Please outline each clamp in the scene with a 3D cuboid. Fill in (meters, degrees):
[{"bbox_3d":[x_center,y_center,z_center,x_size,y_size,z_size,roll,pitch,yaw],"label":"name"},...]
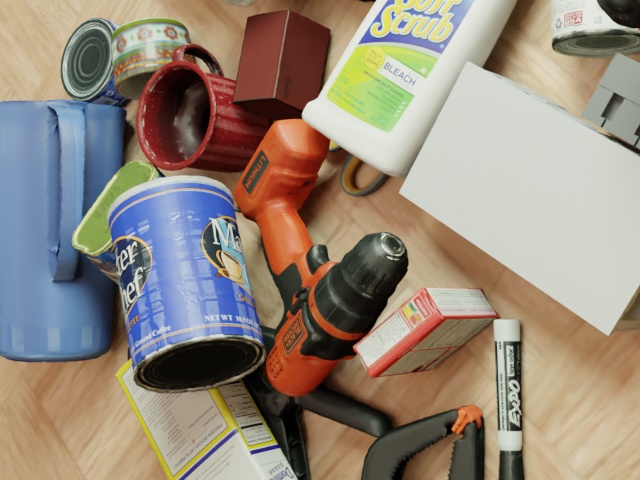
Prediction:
[{"bbox_3d":[0.050,0.205,0.802,0.165,0.036,0.210,30,104,21],"label":"clamp"},{"bbox_3d":[-0.027,0.142,0.876,0.172,0.039,0.120,43,105,30],"label":"clamp"}]

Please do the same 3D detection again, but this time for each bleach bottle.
[{"bbox_3d":[0.088,-0.174,0.775,0.103,0.068,0.251,36,106,29],"label":"bleach bottle"}]

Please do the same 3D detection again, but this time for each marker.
[{"bbox_3d":[0.135,0.117,0.763,0.020,0.020,0.121,-4,84,38],"label":"marker"}]

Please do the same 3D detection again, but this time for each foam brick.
[{"bbox_3d":[-0.032,-0.143,0.881,0.051,0.052,0.078,3,79,44],"label":"foam brick"}]

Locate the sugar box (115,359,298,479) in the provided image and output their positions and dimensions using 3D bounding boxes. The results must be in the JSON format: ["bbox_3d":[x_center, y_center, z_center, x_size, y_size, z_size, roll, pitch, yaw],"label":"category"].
[{"bbox_3d":[-0.094,0.157,0.880,0.093,0.048,0.176,-44,68,29],"label":"sugar box"}]

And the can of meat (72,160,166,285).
[{"bbox_3d":[-0.155,-0.007,0.930,0.058,0.083,0.102,14,66,42],"label":"can of meat"}]

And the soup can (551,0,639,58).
[{"bbox_3d":[0.188,-0.179,0.711,0.069,0.068,0.102,-1,86,38],"label":"soup can"}]

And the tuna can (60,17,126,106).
[{"bbox_3d":[-0.214,-0.172,1.041,0.086,0.033,0.086,-8,77,37],"label":"tuna can"}]

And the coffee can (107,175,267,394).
[{"bbox_3d":[-0.105,0.035,0.831,0.103,0.102,0.140,-32,59,32],"label":"coffee can"}]

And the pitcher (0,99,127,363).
[{"bbox_3d":[-0.247,-0.010,0.997,0.145,0.149,0.243,1,91,22],"label":"pitcher"}]

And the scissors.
[{"bbox_3d":[0.055,-0.132,0.844,0.096,0.016,0.202,34,107,34],"label":"scissors"}]

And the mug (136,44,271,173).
[{"bbox_3d":[-0.099,-0.113,0.921,0.093,0.081,0.117,-22,74,35],"label":"mug"}]

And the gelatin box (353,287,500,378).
[{"bbox_3d":[0.077,0.065,0.767,0.073,0.089,0.030,-43,65,27],"label":"gelatin box"}]

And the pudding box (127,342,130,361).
[{"bbox_3d":[-0.122,0.084,0.952,0.114,0.039,0.090,-1,88,38],"label":"pudding box"}]

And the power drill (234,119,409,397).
[{"bbox_3d":[-0.005,0.001,0.810,0.185,0.057,0.188,-53,41,43],"label":"power drill"}]
